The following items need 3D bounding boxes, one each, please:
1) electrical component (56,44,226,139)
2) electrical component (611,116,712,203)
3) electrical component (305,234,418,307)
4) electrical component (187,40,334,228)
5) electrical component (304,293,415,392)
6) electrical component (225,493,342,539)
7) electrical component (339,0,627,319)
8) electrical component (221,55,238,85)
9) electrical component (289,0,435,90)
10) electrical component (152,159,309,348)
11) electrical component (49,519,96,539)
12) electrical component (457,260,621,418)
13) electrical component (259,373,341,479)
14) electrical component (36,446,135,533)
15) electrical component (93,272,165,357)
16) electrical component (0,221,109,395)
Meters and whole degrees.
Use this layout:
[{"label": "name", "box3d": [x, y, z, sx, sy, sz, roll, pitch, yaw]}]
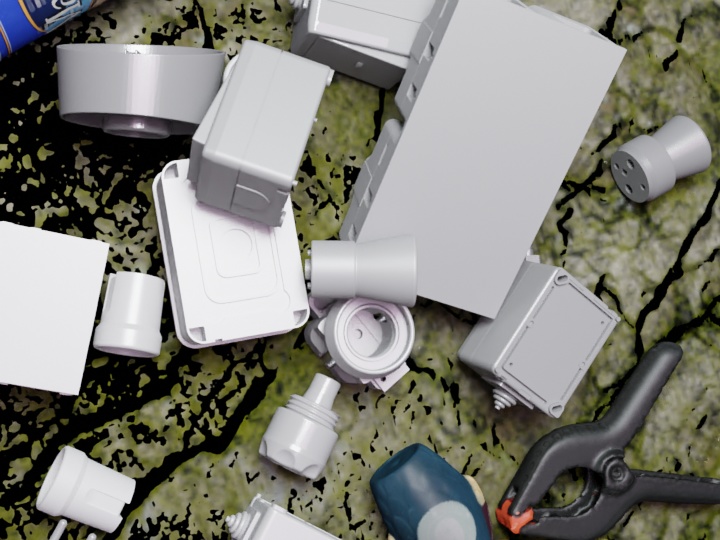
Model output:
[{"label": "electrical component", "box3d": [-0.131, -0.113, 0.643, 0.099, 0.099, 0.064, 4, 90, -15]}, {"label": "electrical component", "box3d": [0.212, -0.078, 0.759, 0.055, 0.045, 0.045, -28, 93, -16]}, {"label": "electrical component", "box3d": [0.000, 0.000, 0.641, 0.065, 0.044, 0.044, 1, 85, -2]}, {"label": "electrical component", "box3d": [-0.057, -0.084, 0.617, 0.061, 0.061, 0.096, 19, 66, -5]}, {"label": "electrical component", "box3d": [0.002, 0.041, 0.684, 0.058, 0.057, 0.078, -40, 96, -15]}, {"label": "electrical component", "box3d": [-0.044, 0.181, 0.656, 0.096, 0.062, 0.061, 30, 78, -11]}, {"label": "electrical component", "box3d": [0.069, -0.076, 0.672, 0.105, 0.060, 0.186, 18, 111, -15]}, {"label": "electrical component", "box3d": [-0.070, -0.114, 0.684, 0.040, 0.046, 0.040, 1, 85, -15]}, {"label": "electrical component", "box3d": [-0.005, -0.160, 0.698, 0.096, 0.062, 0.061, 10, 82, -14]}, {"label": "electrical component", "box3d": [-0.081, -0.012, 0.666, 0.078, 0.057, 0.113, -9, 87, -16]}, {"label": "electrical component", "box3d": [-0.183, 0.184, 0.624, 0.077, 0.044, 0.079, 29, 85, -11]}, {"label": "electrical component", "box3d": [0.111, 0.049, 0.710, 0.062, 0.061, 0.096, 37, 82, -22]}, {"label": "electrical component", "box3d": [-0.033, 0.096, 0.677, 0.043, 0.043, 0.062, 28, 77, -11]}, {"label": "electrical component", "box3d": [-0.163, 0.132, 0.640, 0.046, 0.040, 0.040, 28, 78, -17]}, {"label": "electrical component", "box3d": [-0.139, 0.027, 0.656, 0.040, 0.040, 0.046, 10, 77, -14]}, {"label": "electrical component", "box3d": [-0.229, 0.015, 0.620, 0.150, 0.062, 0.089, 12, 82, -14]}]
